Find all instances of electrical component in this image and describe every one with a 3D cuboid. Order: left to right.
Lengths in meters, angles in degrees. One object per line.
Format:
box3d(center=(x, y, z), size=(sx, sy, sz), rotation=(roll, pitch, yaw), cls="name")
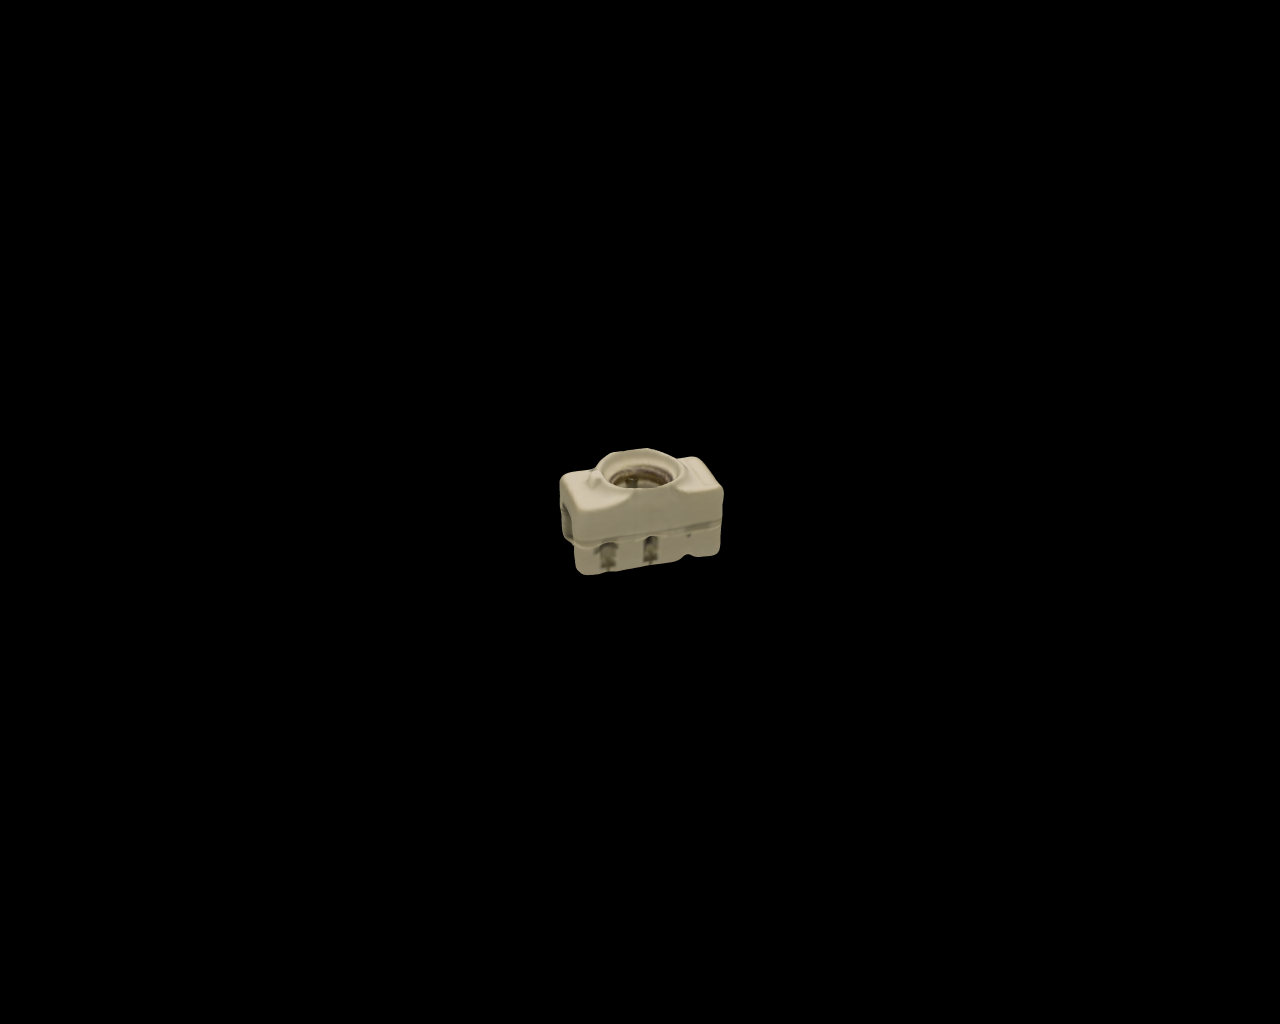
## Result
box3d(center=(0.001, -0.003, 0.650), size=(0.089, 0.055, 0.050), rotation=(-8, 32, -14), cls="electrical component")
